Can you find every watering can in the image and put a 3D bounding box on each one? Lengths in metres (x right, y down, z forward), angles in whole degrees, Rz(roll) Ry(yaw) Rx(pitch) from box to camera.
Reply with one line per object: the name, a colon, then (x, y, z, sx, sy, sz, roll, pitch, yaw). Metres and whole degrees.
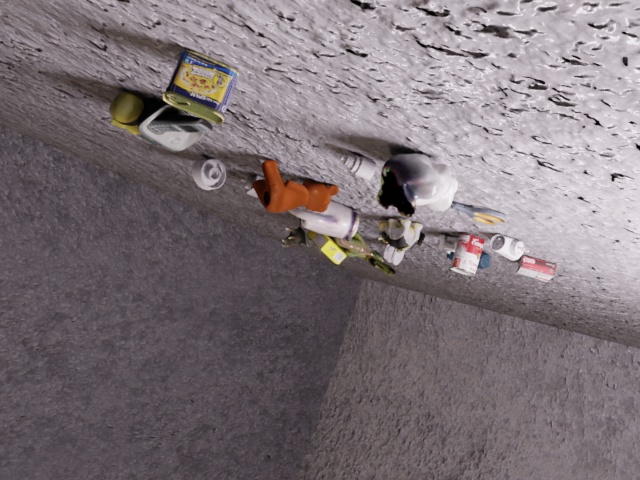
watering can: (0.005, -0.081, 1.601, 0.224, 0.103, 0.350, 17, -171, -8)

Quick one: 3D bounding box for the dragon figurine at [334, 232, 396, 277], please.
dragon figurine: (0.163, 0.048, 1.804, 0.243, 0.122, 0.410, 29, -176, 7)

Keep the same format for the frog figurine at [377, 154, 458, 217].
frog figurine: (0.193, -0.107, 0.940, 0.160, 0.123, 0.136, -16, 180, -26)
